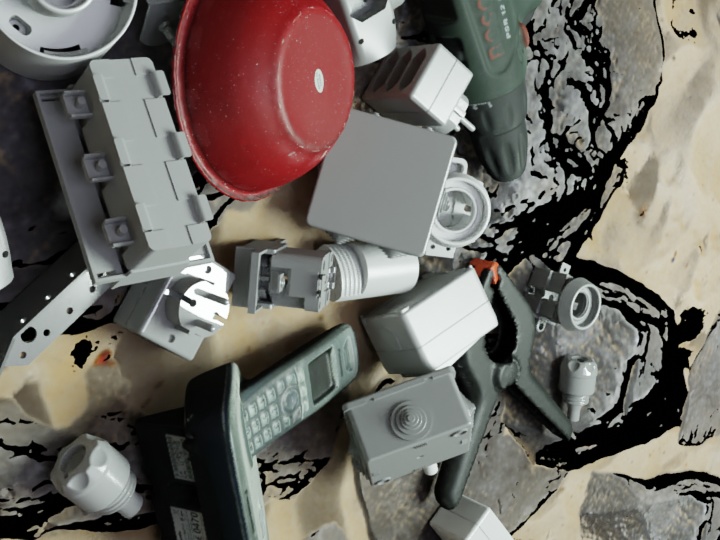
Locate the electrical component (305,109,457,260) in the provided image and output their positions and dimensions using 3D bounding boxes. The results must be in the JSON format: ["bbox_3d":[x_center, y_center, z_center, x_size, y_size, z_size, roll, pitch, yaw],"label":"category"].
[{"bbox_3d":[0.016,-0.062,0.779,0.048,0.100,0.099,22,84,-85],"label":"electrical component"}]

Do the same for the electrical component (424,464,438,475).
[{"bbox_3d":[0.054,0.143,0.896,0.035,0.035,0.061,-30,121,-31],"label":"electrical component"}]

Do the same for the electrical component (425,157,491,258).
[{"bbox_3d":[0.069,-0.048,0.835,0.058,0.057,0.078,6,98,-9],"label":"electrical component"}]

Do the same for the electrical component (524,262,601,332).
[{"bbox_3d":[0.180,0.027,0.960,0.048,0.055,0.066,24,85,-41],"label":"electrical component"}]

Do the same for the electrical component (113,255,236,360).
[{"bbox_3d":[-0.111,0.022,0.700,0.047,0.077,0.065,35,78,-39],"label":"electrical component"}]

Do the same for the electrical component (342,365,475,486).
[{"bbox_3d":[0.038,0.122,0.820,0.100,0.048,0.099,-19,157,-5],"label":"electrical component"}]

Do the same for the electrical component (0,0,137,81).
[{"bbox_3d":[-0.179,-0.163,0.625,0.099,0.064,0.099,-2,93,-29],"label":"electrical component"}]

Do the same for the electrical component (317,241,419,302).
[{"bbox_3d":[0.000,0.000,0.811,0.081,0.043,0.043,-6,104,-39],"label":"electrical component"}]

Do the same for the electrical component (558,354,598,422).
[{"bbox_3d":[0.204,0.112,1.014,0.035,0.035,0.061,-7,107,-39],"label":"electrical component"}]

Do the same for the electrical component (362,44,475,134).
[{"bbox_3d":[0.055,-0.126,0.805,0.077,0.066,0.047,36,77,-31],"label":"electrical component"}]

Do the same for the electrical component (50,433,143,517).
[{"bbox_3d":[-0.168,0.139,0.704,0.043,0.043,0.062,-52,128,-18],"label":"electrical component"}]

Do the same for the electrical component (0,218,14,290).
[{"bbox_3d":[-0.245,-0.017,0.602,0.079,0.043,0.077,-28,117,-32],"label":"electrical component"}]

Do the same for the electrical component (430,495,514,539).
[{"bbox_3d":[0.094,0.253,0.946,0.075,0.047,0.083,-50,127,-20],"label":"electrical component"}]

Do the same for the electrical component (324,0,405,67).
[{"bbox_3d":[0.006,-0.197,0.769,0.079,0.043,0.077,-37,122,-28],"label":"electrical component"}]

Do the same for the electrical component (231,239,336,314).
[{"bbox_3d":[-0.052,0.004,0.746,0.081,0.064,0.042,-43,138,-77],"label":"electrical component"}]

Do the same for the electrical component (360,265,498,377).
[{"bbox_3d":[0.061,0.040,0.850,0.096,0.062,0.061,-31,101,-31],"label":"electrical component"}]

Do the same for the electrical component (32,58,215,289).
[{"bbox_3d":[-0.134,-0.059,0.636,0.079,0.063,0.121,-12,77,-37],"label":"electrical component"}]
